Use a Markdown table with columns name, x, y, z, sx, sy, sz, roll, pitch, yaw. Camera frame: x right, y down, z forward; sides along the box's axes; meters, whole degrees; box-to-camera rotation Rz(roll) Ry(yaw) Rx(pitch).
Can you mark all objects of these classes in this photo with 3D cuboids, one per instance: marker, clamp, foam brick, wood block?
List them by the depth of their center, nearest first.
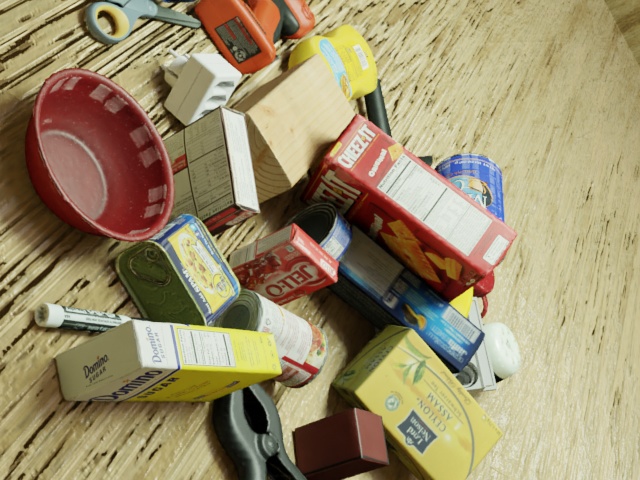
| name | x | y | z | sx | sy | sz | roll | pitch | yaw |
| --- | --- | --- | --- | --- | --- | --- | --- | --- | --- |
| marker | -0.185 | 0.069 | 0.891 | 0.120 | 0.020 | 0.020 | 15 | 56 | -52 |
| clamp | -0.060 | 0.200 | 0.974 | 0.171 | 0.039 | 0.120 | 62 | 25 | 5 |
| foam brick | 0.021 | 0.205 | 1.058 | 0.052 | 0.078 | 0.051 | 26 | 48 | -50 |
| wood block | -0.048 | -0.118 | 1.165 | 0.090 | 0.091 | 0.205 | 58 | 31 | -13 |
| clamp | 0.099 | -0.101 | 1.434 | 0.164 | 0.036 | 0.210 | 45 | 37 | -33 |

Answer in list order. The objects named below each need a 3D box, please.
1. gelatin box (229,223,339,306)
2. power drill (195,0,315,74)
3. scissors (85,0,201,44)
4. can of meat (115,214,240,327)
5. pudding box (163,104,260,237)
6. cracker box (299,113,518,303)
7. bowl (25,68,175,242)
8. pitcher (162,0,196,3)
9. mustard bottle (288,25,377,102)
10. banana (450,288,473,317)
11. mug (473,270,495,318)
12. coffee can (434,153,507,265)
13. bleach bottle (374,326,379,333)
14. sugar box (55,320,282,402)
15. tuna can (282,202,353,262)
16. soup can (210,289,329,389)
| name | x | y | z | sx | sy | sz | roll | pitch | yaw |
| --- | --- | --- | --- | --- | --- | --- | --- | --- | --- |
| gelatin box | -0.037 | 0.028 | 1.079 | 0.073 | 0.089 | 0.030 | 43 | 37 | -33 |
| power drill | -0.083 | -0.294 | 1.266 | 0.184 | 0.057 | 0.187 | 53 | 33 | -21 |
| scissors | -0.184 | -0.225 | 1.104 | 0.201 | 0.016 | 0.096 | 26 | 55 | -54 |
| can of meat | -0.126 | 0.034 | 0.970 | 0.102 | 0.058 | 0.083 | 60 | 29 | -10 |
| pudding box | -0.108 | -0.061 | 1.031 | 0.039 | 0.090 | 0.113 | 18 | 54 | -50 |
| cracker box | 0.090 | -0.025 | 1.174 | 0.213 | 0.164 | 0.072 | 37 | 72 | 0 |
| bowl | -0.200 | -0.065 | 0.924 | 0.162 | 0.055 | 0.162 | 36 | 41 | -40 |
| pitcher | -0.156 | -0.385 | 1.120 | 0.144 | 0.149 | 0.243 | 30 | 37 | -52 |
| mustard bottle | 0.008 | -0.212 | 1.349 | 0.191 | 0.058 | 0.096 | -38 | 107 | -59 |
| banana | 0.159 | 0.037 | 1.317 | 0.069 | 0.037 | 0.198 | 21 | 48 | -35 |
| mug | 0.181 | 0.056 | 1.406 | 0.093 | 0.082 | 0.117 | -23 | 89 | -60 |
| coffee can | 0.207 | -0.037 | 1.491 | 0.102 | 0.103 | 0.140 | 41 | 38 | -35 |
| bleach bottle | 0.108 | 0.133 | 1.260 | 0.102 | 0.068 | 0.251 | 18 | 57 | -49 |
| sugar box | -0.122 | 0.105 | 0.891 | 0.175 | 0.093 | 0.048 | 8 | 62 | -54 |
| tuna can | -0.008 | 0.001 | 1.148 | 0.033 | 0.086 | 0.086 | 48 | 35 | -30 |
| soup can | -0.049 | 0.096 | 1.034 | 0.102 | 0.069 | 0.068 | 33 | 44 | -42 |
